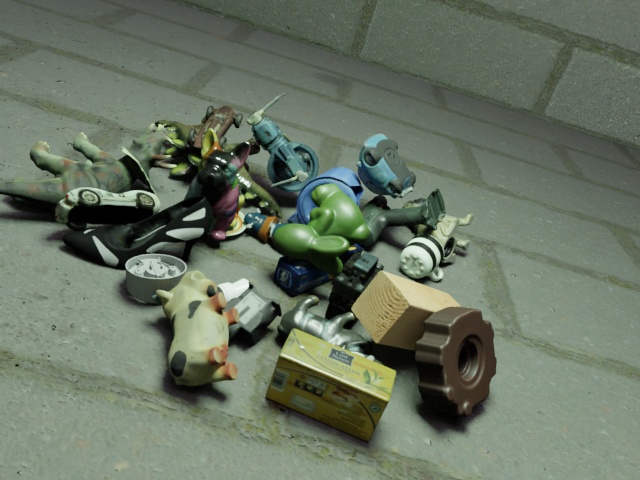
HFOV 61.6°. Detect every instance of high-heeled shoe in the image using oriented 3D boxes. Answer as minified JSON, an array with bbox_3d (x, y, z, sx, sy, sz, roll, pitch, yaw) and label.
[{"bbox_3d":[-0.321,-0.028,0.959,0.249,0.145,0.086,7,32,-22],"label":"high-heeled shoe"}]

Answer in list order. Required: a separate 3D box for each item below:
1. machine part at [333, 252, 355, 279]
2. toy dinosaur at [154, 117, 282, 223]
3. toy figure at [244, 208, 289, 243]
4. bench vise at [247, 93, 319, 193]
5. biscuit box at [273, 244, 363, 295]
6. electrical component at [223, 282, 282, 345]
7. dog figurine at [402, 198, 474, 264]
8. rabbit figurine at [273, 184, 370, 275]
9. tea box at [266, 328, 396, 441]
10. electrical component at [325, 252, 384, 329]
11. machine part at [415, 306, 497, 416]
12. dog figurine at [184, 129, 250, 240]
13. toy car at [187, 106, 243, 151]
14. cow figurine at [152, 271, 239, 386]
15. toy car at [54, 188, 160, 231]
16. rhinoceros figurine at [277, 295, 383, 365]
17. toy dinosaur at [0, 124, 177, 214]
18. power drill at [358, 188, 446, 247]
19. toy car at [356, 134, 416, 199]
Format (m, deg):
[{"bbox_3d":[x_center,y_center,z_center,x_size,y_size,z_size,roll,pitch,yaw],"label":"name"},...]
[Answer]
[{"bbox_3d":[0.103,0.088,1.078,0.139,0.084,0.039,36,-5,8],"label":"machine part"},{"bbox_3d":[-0.243,-0.181,1.294,0.472,0.105,0.198,31,39,19],"label":"toy dinosaur"},{"bbox_3d":[-0.093,-0.016,1.146,0.155,0.057,0.064,21,25,14],"label":"toy figure"},{"bbox_3d":[-0.078,-0.192,1.218,0.129,0.223,0.241,-27,27,-2],"label":"bench vise"},{"bbox_3d":[-0.001,0.048,1.088,0.063,0.059,0.202,37,36,28],"label":"biscuit box"},{"bbox_3d":[-0.127,0.135,0.890,0.075,0.047,0.119,29,61,22],"label":"electrical component"},{"bbox_3d":[0.257,-0.028,1.328,0.191,0.121,0.172,23,25,35],"label":"dog figurine"},{"bbox_3d":[-0.002,-0.003,1.034,0.170,0.121,0.159,-24,54,-25],"label":"rabbit figurine"},{"bbox_3d":[0.016,0.214,0.799,0.170,0.098,0.068,23,32,4],"label":"tea box"},{"bbox_3d":[0.064,0.089,0.987,0.058,0.134,0.115,26,34,14],"label":"electrical component"},{"bbox_3d":[0.227,0.195,0.879,0.179,0.179,0.056,-15,9,-42],"label":"machine part"},{"bbox_3d":[-0.196,-0.118,1.057,0.108,0.219,0.191,23,33,-2],"label":"dog figurine"},{"bbox_3d":[-0.247,-0.268,1.276,0.089,0.053,0.202,18,36,-1],"label":"toy car"},{"bbox_3d":[-0.194,0.131,0.823,0.127,0.085,0.195,-17,48,10],"label":"cow figurine"},{"bbox_3d":[-0.394,-0.059,1.007,0.201,0.073,0.056,-1,50,-52],"label":"toy car"},{"bbox_3d":[0.020,0.170,0.894,0.190,0.073,0.112,29,31,16],"label":"rhinoceros figurine"},{"bbox_3d":[-0.459,-0.112,1.059,0.192,0.131,0.405,27,38,15],"label":"toy dinosaur"},{"bbox_3d":[0.187,-0.068,1.278,0.207,0.085,0.232,-2,26,29],"label":"power drill"},{"bbox_3d":[0.146,-0.163,1.276,0.109,0.103,0.161,-35,91,-44],"label":"toy car"}]
